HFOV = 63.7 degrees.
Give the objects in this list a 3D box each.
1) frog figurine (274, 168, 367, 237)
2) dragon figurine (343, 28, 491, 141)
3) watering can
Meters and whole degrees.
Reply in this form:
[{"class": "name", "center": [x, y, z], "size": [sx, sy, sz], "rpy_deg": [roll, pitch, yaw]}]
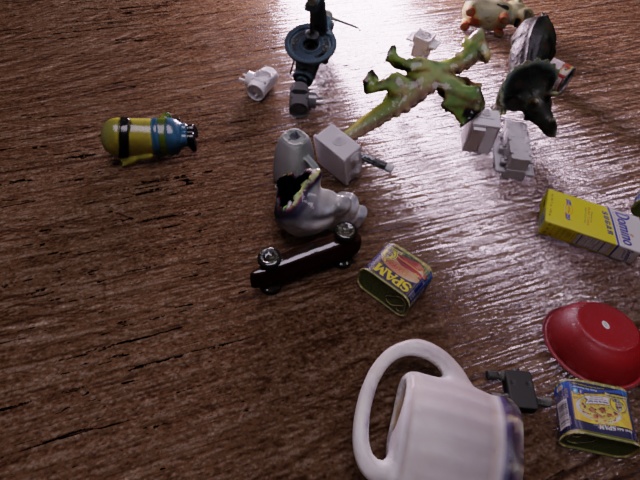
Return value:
[{"class": "frog figurine", "center": [0.003, -0.046, 0.912], "size": [0.136, 0.126, 0.157], "rpy_deg": [-26, -50, 36]}, {"class": "dragon figurine", "center": [0.229, -0.309, 1.100], "size": [0.245, 0.415, 0.120], "rpy_deg": [24, -21, 34]}, {"class": "watering can", "center": [0.145, 0.293, 0.655], "size": [0.224, 0.356, 0.101], "rpy_deg": [14, -39, 5]}]
